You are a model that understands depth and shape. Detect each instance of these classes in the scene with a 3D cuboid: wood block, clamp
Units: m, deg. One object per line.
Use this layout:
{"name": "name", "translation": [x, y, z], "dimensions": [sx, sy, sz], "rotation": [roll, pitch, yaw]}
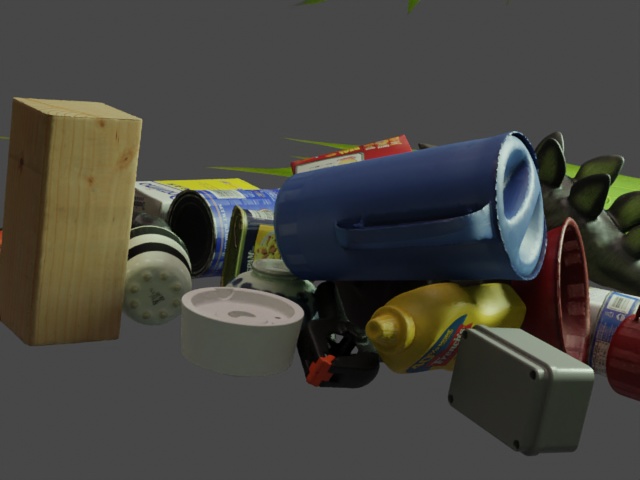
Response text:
{"name": "wood block", "translation": [-0.230, -0.017, 0.967], "dimensions": [0.090, 0.206, 0.091], "rotation": [-1, 17, -36]}
{"name": "clamp", "translation": [0.035, 0.099, 0.985], "dimensions": [0.120, 0.039, 0.171], "rotation": [24, 23, 4]}

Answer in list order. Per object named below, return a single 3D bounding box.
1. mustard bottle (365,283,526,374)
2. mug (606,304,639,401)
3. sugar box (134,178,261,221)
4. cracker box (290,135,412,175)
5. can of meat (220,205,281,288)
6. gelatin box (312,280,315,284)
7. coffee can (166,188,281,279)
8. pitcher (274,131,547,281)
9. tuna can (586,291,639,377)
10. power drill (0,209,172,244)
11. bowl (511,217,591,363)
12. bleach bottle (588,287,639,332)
{"name": "mustard bottle", "translation": [0.103, 0.079, 0.954], "dimensions": [0.191, 0.096, 0.058], "rotation": [5, 44, -51]}
{"name": "mug", "translation": [0.321, 0.105, 0.995], "dimensions": [0.093, 0.117, 0.082], "rotation": [-29, 29, -36]}
{"name": "sugar box", "translation": [-0.150, -0.045, 1.327], "dimensions": [0.175, 0.048, 0.093], "rotation": [-2, 19, -42]}
{"name": "cracker box", "translation": [0.056, -0.047, 1.381], "dimensions": [0.164, 0.072, 0.214], "rotation": [-14, 31, 0]}
{"name": "can of meat", "translation": [-0.057, 0.018, 1.160], "dimensions": [0.083, 0.102, 0.057], "rotation": [7, 12, -17]}
{"name": "gelatin box", "translation": [-0.008, 0.002, 1.231], "dimensions": [0.030, 0.089, 0.073], "rotation": [37, -12, 47]}
{"name": "coffee can", "translation": [-0.095, -0.009, 1.252], "dimensions": [0.140, 0.103, 0.103], "rotation": [-3, 17, -40]}
{"name": "pitcher", "translation": [0.077, -0.020, 0.992], "dimensions": [0.243, 0.145, 0.149], "rotation": [-5, -34, 30]}
{"name": "tuna can", "translation": [0.297, 0.096, 1.071], "dimensions": [0.034, 0.086, 0.086], "rotation": [16, 15, 26]}
{"name": "power drill", "translation": [-0.270, 0.005, 1.106], "dimensions": [0.185, 0.057, 0.187], "rotation": [11, 24, 22]}
{"name": "bowl", "translation": [0.227, 0.060, 1.057], "dimensions": [0.055, 0.162, 0.161], "rotation": [-4, 7, 24]}
{"name": "bleach bottle", "translation": [0.301, 0.082, 1.195], "dimensions": [0.251, 0.068, 0.102], "rotation": [16, 14, 41]}
